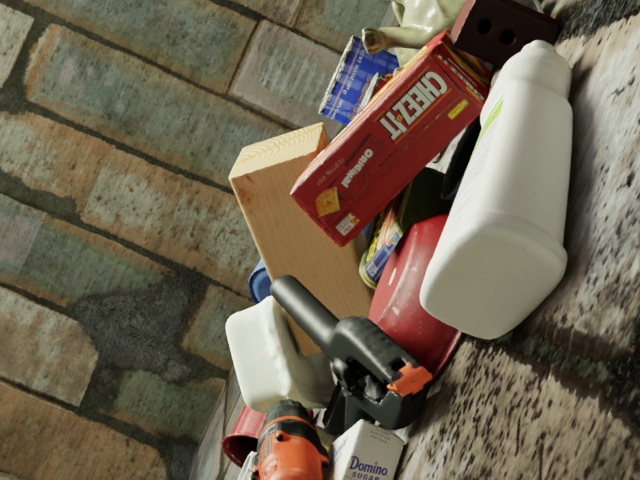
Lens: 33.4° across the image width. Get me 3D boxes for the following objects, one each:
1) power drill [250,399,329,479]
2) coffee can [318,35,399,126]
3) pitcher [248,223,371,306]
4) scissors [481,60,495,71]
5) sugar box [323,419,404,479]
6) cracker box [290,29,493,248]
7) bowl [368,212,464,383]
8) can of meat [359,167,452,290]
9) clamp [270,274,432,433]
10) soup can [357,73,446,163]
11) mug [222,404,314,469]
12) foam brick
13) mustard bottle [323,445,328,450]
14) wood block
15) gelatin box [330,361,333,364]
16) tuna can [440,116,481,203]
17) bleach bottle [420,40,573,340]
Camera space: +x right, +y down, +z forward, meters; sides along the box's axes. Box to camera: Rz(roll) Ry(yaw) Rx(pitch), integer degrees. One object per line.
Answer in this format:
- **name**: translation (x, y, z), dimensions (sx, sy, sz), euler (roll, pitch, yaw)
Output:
- **power drill**: translation (-0.062, 0.226, 0.858), dimensions (0.188, 0.057, 0.184), euler (-58, 7, 8)
- **coffee can**: translation (0.082, -0.170, 1.277), dimensions (0.103, 0.140, 0.103), euler (-158, 91, -85)
- **pitcher**: translation (-0.002, 0.000, 1.449), dimensions (0.145, 0.149, 0.242), euler (78, -154, -45)
- **scissors**: translation (0.165, -0.159, 1.078), dimensions (0.201, 0.016, 0.096), euler (-81, 16, -69)
- **sugar box**: translation (0.008, 0.231, 0.802), dimensions (0.176, 0.048, 0.093), euler (-65, 4, -28)
- **cracker box**: translation (0.068, -0.097, 0.930), dimensions (0.164, 0.072, 0.213), euler (-45, 3, 19)
- **bowl**: translation (0.081, 0.039, 0.850), dimensions (0.162, 0.055, 0.162), euler (-158, 91, -84)
- **can of meat**: translation (0.086, -0.009, 1.011), dimensions (0.084, 0.057, 0.102), euler (124, 168, -50)
- **clamp**: translation (0.025, 0.093, 0.843), dimensions (0.036, 0.164, 0.210), euler (-30, 2, -18)
- **soup can**: translation (0.096, -0.136, 1.196), dimensions (0.068, 0.102, 0.068), euler (-157, 91, -85)
- **mug**: translation (-0.054, 0.232, 1.264), dimensions (0.081, 0.093, 0.117), euler (-64, -33, -38)
- **foam brick**: translation (0.157, -0.178, 0.912), dimensions (0.051, 0.078, 0.053), euler (-85, 18, -68)
- **mustard bottle**: translation (-0.024, 0.262, 0.910), dimensions (0.096, 0.058, 0.191), euler (-60, 8, 24)
- **wood block**: translation (-0.007, 0.001, 1.072), dimensions (0.090, 0.091, 0.206), euler (-77, -32, -65)
- **gelatin box**: translation (0.035, 0.090, 1.221), dimensions (0.073, 0.030, 0.089), euler (-73, 9, -64)
- **tuna can**: translation (0.134, -0.066, 0.890), dimensions (0.086, 0.033, 0.086), euler (-157, 91, -85)
- **bleach bottle**: translation (0.133, -0.057, 0.716), dimensions (0.103, 0.068, 0.250), euler (-59, 7, 48)
